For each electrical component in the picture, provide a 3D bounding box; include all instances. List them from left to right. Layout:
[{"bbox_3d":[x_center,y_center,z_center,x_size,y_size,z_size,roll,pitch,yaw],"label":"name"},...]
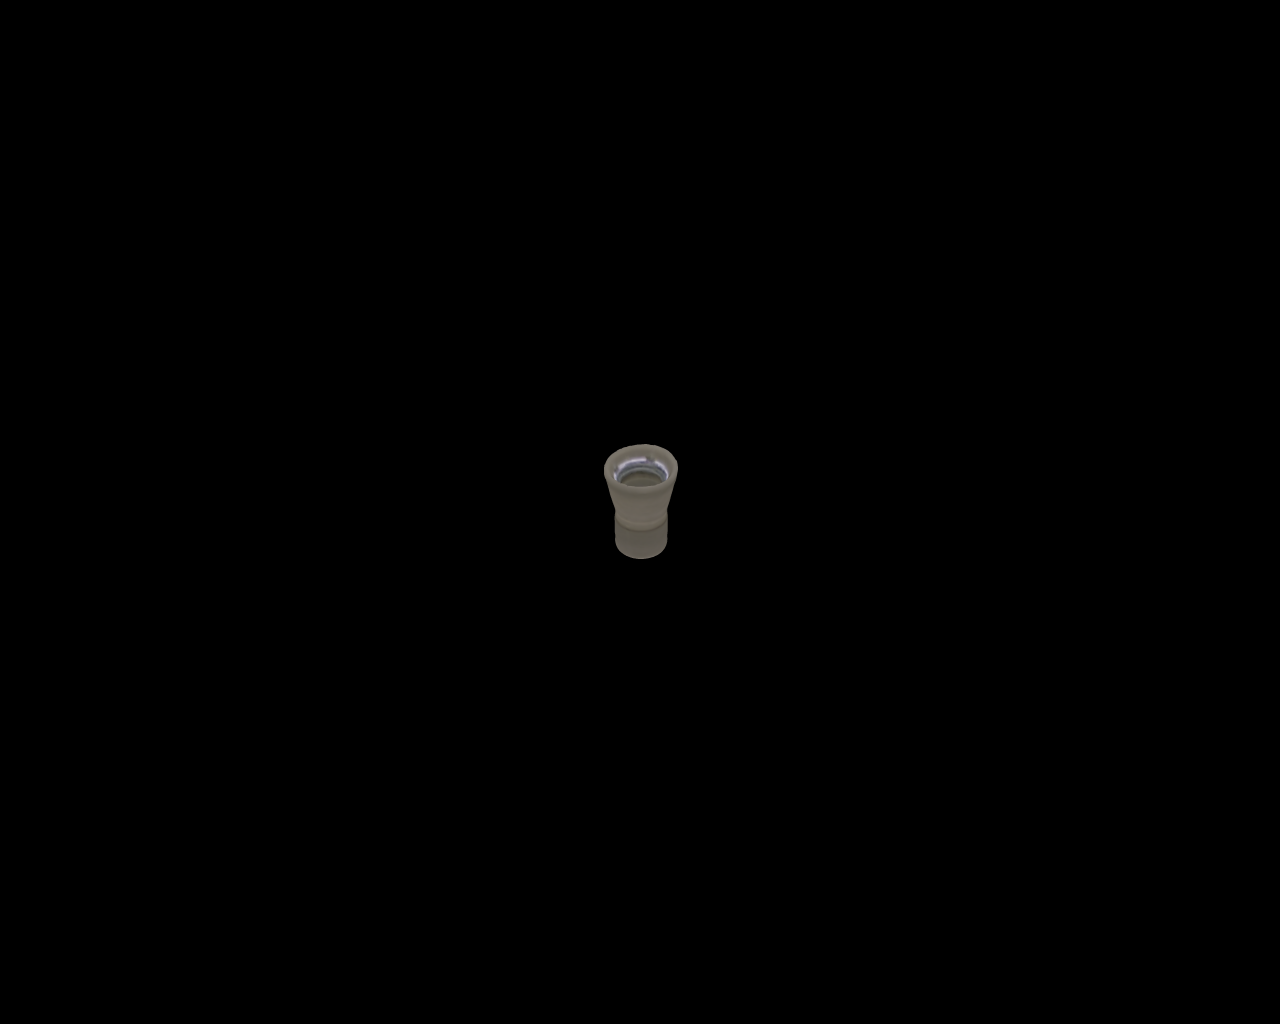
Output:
[{"bbox_3d":[0.001,-0.003,0.650,0.044,0.065,0.044,0,39,0],"label":"electrical component"}]
